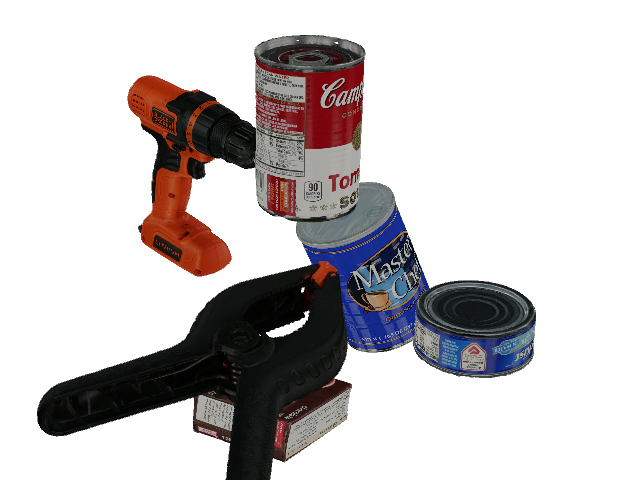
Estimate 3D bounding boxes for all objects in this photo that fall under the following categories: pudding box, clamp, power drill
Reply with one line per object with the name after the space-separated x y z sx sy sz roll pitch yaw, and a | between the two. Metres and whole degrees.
-0.038 0.136 0.875 0.090 0.039 0.113 13 17 25 | pudding box
-0.034 0.067 0.511 0.120 0.039 0.171 32 48 28 | clamp
-0.125 -0.060 1.093 0.185 0.188 0.057 30 38 34 | power drill

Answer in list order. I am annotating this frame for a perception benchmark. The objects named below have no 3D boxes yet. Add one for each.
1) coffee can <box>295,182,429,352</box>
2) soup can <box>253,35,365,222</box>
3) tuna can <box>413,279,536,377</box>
0.048 0.027 1.075 0.103 0.140 0.103 -18 30 11 | coffee can
-0.008 -0.070 0.671 0.068 0.102 0.068 1 26 -1 | soup can
0.109 0.061 0.756 0.086 0.034 0.086 0 25 0 | tuna can
